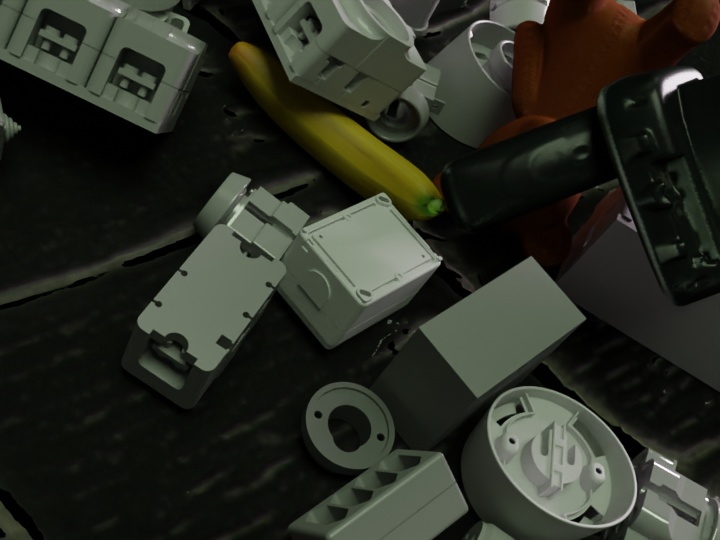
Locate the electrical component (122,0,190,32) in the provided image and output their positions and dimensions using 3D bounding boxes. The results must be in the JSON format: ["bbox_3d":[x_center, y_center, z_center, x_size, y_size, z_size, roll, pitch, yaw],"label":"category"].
[{"bbox_3d":[-0.153,-0.186,0.737,0.078,0.057,0.058,19,52,-12],"label":"electrical component"}]

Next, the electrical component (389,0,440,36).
[{"bbox_3d":[0.019,-0.245,0.857,0.078,0.057,0.113,9,54,-19],"label":"electrical component"}]

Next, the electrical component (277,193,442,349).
[{"bbox_3d":[0.000,0.000,0.681,0.061,0.061,0.096,49,44,13],"label":"electrical component"}]

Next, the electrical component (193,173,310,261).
[{"bbox_3d":[-0.071,-0.028,0.674,0.055,0.048,0.066,38,50,-7],"label":"electrical component"}]

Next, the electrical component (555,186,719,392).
[{"bbox_3d":[0.227,0.008,0.757,0.150,0.089,0.061,31,50,-2],"label":"electrical component"}]

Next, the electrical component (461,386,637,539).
[{"bbox_3d":[0.112,0.118,0.644,0.099,0.064,0.099,12,54,-17],"label":"electrical component"}]

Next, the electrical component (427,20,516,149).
[{"bbox_3d":[0.103,-0.143,0.837,0.099,0.064,0.099,23,45,-25],"label":"electrical component"}]

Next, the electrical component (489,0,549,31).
[{"bbox_3d":[0.133,-0.199,0.881,0.055,0.055,0.047,17,56,-13],"label":"electrical component"}]

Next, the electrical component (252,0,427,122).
[{"bbox_3d":[-0.023,-0.188,0.743,0.089,0.062,0.150,17,40,-49],"label":"electrical component"}]

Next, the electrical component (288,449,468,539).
[{"bbox_3d":[0.018,0.152,0.587,0.083,0.047,0.075,-30,99,-30],"label":"electrical component"}]

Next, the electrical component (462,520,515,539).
[{"bbox_3d":[0.080,0.173,0.604,0.055,0.045,0.045,35,50,1],"label":"electrical component"}]

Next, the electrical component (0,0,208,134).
[{"bbox_3d":[-0.177,-0.146,0.667,0.150,0.061,0.089,25,6,-7],"label":"electrical component"}]

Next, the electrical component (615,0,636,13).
[{"bbox_3d":[0.193,-0.161,0.871,0.063,0.078,0.121,3,55,0],"label":"electrical component"}]

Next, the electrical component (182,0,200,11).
[{"bbox_3d":[-0.114,-0.261,0.802,0.063,0.078,0.121,18,48,16],"label":"electrical component"}]

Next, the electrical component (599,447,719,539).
[{"bbox_3d":[0.188,0.156,0.658,0.057,0.058,0.078,30,50,0],"label":"electrical component"}]

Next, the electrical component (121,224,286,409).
[{"bbox_3d":[-0.090,0.028,0.618,0.050,0.055,0.089,34,50,0],"label":"electrical component"}]

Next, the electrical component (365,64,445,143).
[{"bbox_3d":[0.029,-0.126,0.788,0.066,0.048,0.055,23,44,-8],"label":"electrical component"}]

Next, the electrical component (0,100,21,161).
[{"bbox_3d":[-0.248,-0.089,0.623,0.096,0.061,0.061,-5,60,-28],"label":"electrical component"}]
